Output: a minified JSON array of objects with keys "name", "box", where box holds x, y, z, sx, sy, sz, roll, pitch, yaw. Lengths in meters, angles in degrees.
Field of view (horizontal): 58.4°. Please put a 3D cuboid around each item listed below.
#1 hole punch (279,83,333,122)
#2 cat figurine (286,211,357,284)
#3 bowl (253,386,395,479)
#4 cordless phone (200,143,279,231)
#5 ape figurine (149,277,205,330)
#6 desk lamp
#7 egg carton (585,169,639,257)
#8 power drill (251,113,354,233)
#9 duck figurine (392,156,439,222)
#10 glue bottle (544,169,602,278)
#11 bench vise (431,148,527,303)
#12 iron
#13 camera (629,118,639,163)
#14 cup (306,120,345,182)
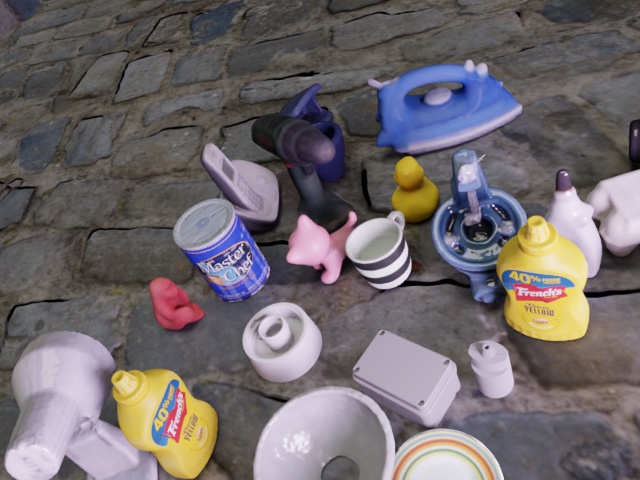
[{"name":"hole punch","box":[-0.045,-0.258,1.159,0.100,0.091,0.109,13,56,34]},{"name":"cat figurine","box":[0.008,0.003,0.866,0.128,0.118,0.067,-30,43,-3]},{"name":"bowl","box":[0.013,0.258,0.654,0.167,0.075,0.167,-13,45,14]},{"name":"cordless phone","box":[-0.145,-0.115,1.001,0.094,0.185,0.147,-17,44,11]},{"name":"ape figurine","box":[-0.239,0.096,0.915,0.076,0.092,0.077,-20,44,7]},{"name":"desk lamp","box":[-0.295,0.246,0.711,0.118,0.214,0.203,-24,43,3]},{"name":"egg carton","box":[0.429,-0.042,0.744,0.150,0.070,0.107,-18,44,9]},{"name":"power drill","box":[-0.020,-0.113,0.923,0.076,0.209,0.228,-40,45,-13]},{"name":"duck figurine","box":[0.145,-0.087,0.910,0.077,0.086,0.104,-12,45,16]},{"name":"glue bottle","box":[0.305,-0.022,0.708,0.077,0.174,0.037,12,56,34]},{"name":"bench vise","box":[0.190,-0.050,0.756,0.121,0.220,0.207,-24,43,3]},{"name":"iron","box":[0.211,-0.248,0.991,0.257,0.142,0.118,-12,45,15]},{"name":"camera","box":[0.507,-0.159,0.796,0.136,0.101,0.143,1,50,26]},{"name":"cup","box":[0.003,-0.159,1.039,0.091,0.095,0.117,-29,43,-2]}]
